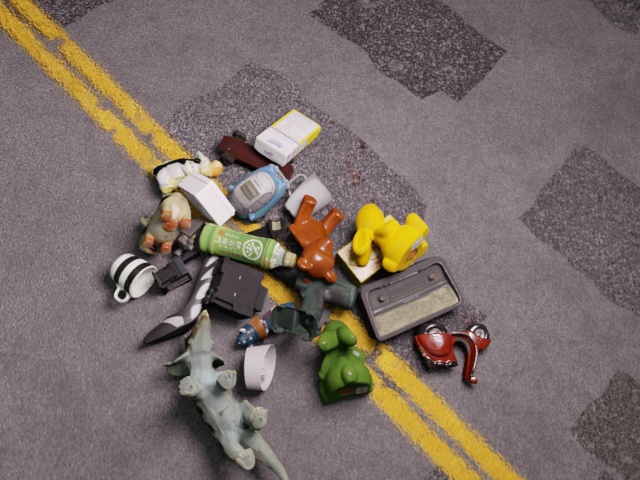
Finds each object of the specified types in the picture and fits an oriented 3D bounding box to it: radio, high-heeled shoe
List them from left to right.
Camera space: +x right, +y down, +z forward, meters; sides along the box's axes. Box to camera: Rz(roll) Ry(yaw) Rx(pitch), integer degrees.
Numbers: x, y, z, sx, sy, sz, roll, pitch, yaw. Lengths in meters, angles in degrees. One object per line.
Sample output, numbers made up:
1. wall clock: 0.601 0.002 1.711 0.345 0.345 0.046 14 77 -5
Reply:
1. high-heeled shoe: -0.309 0.126 1.231 0.249 0.086 0.145 -25 75 -20
2. radio: 0.205 0.133 1.256 0.230 0.073 0.131 -22 86 -13

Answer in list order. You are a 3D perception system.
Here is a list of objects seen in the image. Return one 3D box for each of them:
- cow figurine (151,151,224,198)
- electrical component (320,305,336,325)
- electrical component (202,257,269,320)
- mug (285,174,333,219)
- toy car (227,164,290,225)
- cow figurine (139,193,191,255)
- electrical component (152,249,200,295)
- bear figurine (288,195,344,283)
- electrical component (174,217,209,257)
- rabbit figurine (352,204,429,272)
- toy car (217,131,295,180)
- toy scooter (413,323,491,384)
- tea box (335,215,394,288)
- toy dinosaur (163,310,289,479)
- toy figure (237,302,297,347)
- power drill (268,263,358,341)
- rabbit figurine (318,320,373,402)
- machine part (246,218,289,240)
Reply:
1. cow figurine: -0.333 -0.173 1.350 0.167 0.068 0.098 -25 68 -13
2. electrical component: -0.006 0.173 1.266 0.063 0.021 0.094 36 71 9
3. electrical component: -0.185 0.114 1.220 0.134 0.058 0.115 26 66 -30
4. mug: -0.042 -0.107 1.337 0.107 0.081 0.109 -42 82 -7
5. toy car: -0.157 -0.111 1.297 0.162 0.103 0.109 -35 85 13
6. cow figurine: -0.364 -0.034 1.241 0.085 0.195 0.127 24 40 -26
7. electrical component: -0.327 0.073 1.255 0.119 0.074 0.048 -29 76 -17
8. bear figurine: -0.004 0.000 1.237 0.120 0.196 0.132 25 108 -22
9. electrical component: -0.302 -0.009 1.277 0.045 0.078 0.102 27 40 6
10. rabbit figurine: 0.144 -0.007 1.237 0.162 0.121 0.173 -42 65 -7
11. toy car: -0.163 -0.206 1.378 0.202 0.053 0.089 24 76 1
12. toy scooter: 0.306 0.259 1.229 0.184 0.075 0.135 2 71 -8
13. tea box: 0.131 0.029 1.303 0.170 0.068 0.098 -33 76 -13
14. toy dinosaur: -0.199 0.355 1.126 0.131 0.192 0.404 -29 91 -19
15. toy figure: -0.120 0.195 1.231 0.154 0.058 0.064 -25 87 -14
16. power drill: -0.042 0.129 1.203 0.232 0.085 0.207 15 24 11
17. rabbit figurine: 0.038 0.251 1.186 0.121 0.159 0.170 -16 56 1
18. machine part: -0.146 -0.015 1.305 0.139 0.039 0.084 -19 30 -3
